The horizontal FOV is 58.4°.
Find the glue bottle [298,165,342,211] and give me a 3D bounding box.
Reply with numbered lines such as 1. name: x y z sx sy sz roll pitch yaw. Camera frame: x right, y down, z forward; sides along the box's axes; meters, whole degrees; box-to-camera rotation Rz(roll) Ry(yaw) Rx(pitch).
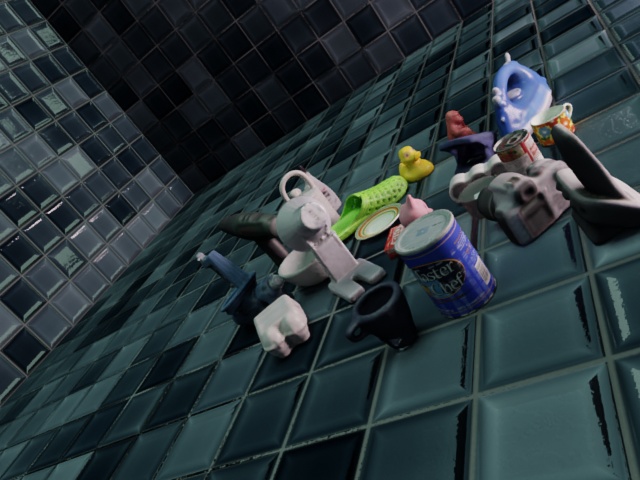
1. glue bottle: -0.010 -0.146 1.656 0.037 0.173 0.078 -14 30 50

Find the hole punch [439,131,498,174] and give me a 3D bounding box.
1. hole punch: 0.340 -0.212 1.299 0.101 0.091 0.108 -48 21 -28

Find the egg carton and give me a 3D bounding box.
1. egg carton: -0.078 0.176 1.181 0.107 0.069 0.150 -39 19 -4

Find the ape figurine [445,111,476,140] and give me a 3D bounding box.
1. ape figurine: 0.351 -0.288 1.456 0.076 0.092 0.078 -25 23 34

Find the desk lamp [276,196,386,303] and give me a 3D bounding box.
1. desk lamp: 0.011 0.004 1.197 0.118 0.214 0.202 -42 19 -11

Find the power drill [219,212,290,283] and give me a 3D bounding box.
1. power drill: -0.144 0.013 1.470 0.228 0.209 0.076 -13 30 51

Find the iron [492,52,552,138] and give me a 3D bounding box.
1. iron: 0.436 -0.324 1.308 0.118 0.142 0.259 -21 25 41

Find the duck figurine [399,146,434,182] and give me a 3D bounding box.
1. duck figurine: 0.233 -0.202 1.479 0.078 0.086 0.104 -45 20 -21

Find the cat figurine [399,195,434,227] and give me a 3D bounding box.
1. cat figurine: 0.191 -0.030 1.099 0.067 0.118 0.128 -31 20 19

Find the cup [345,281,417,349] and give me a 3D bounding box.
1. cup: 0.102 0.136 0.906 0.118 0.095 0.091 -44 20 -17

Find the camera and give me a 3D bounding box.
1. camera: 0.335 -0.078 0.975 0.143 0.101 0.136 -40 19 -8

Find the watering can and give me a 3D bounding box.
1. watering can: -0.041 -0.103 1.577 0.101 0.194 0.172 -48 21 -27

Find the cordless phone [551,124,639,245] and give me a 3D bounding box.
1. cordless phone: 0.379 -0.102 0.819 0.094 0.185 0.147 -33 19 14

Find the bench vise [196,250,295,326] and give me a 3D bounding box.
1. bench vise: -0.172 0.092 1.317 0.207 0.220 0.121 -29 21 25

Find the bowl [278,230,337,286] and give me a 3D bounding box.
1. bowl: -0.012 0.055 1.338 0.167 0.075 0.167 -33 19 13
